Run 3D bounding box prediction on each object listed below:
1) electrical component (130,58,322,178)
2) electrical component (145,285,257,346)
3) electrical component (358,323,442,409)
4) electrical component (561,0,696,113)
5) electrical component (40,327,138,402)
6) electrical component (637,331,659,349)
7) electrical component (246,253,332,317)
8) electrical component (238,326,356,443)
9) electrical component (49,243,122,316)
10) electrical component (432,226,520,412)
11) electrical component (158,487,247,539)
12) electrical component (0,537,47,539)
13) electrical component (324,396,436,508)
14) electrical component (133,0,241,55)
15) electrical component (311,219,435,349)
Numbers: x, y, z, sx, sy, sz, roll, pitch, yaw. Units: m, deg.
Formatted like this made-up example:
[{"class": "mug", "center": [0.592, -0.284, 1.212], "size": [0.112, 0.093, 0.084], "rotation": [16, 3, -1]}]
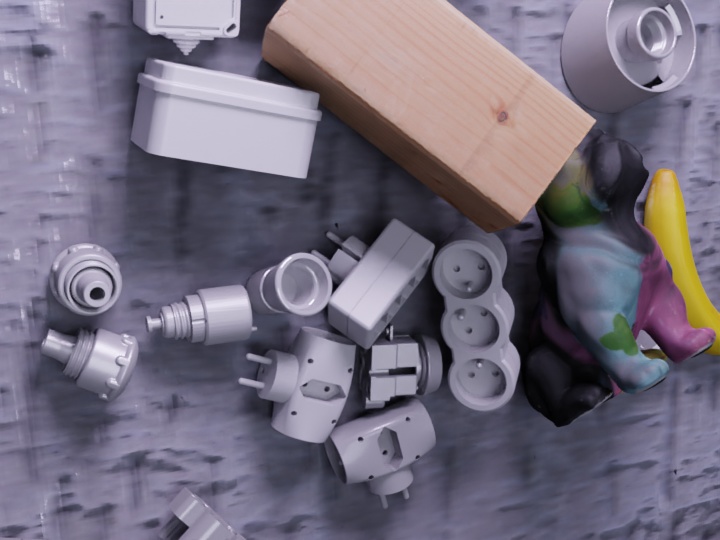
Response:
[{"class": "electrical component", "center": [-0.090, -0.103, 0.722], "size": [0.113, 0.078, 0.057], "rotation": [7, 101, -24]}, {"class": "electrical component", "center": [-0.112, 0.034, 0.762], "size": [0.078, 0.040, 0.040], "rotation": [-7, 104, -21]}, {"class": "electrical component", "center": [0.031, 0.073, 0.827], "size": [0.055, 0.048, 0.066], "rotation": [-1, 102, -15]}, {"class": "electrical component", "center": [0.214, -0.179, 0.852], "size": [0.099, 0.064, 0.099], "rotation": [2, 87, -26]}, {"class": "electrical component", "center": [-0.186, 0.059, 0.736], "size": [0.062, 0.048, 0.048], "rotation": [23, 92, -18]}, {"class": "electrical component", "center": [0.243, 0.068, 0.916], "size": [0.065, 0.044, 0.044], "rotation": [-42, 113, -4]}, {"class": "electrical component", "center": [-0.054, 0.013, 0.768], "size": [0.044, 0.065, 0.044], "rotation": [4, 82, -30]}, {"class": "electrical component", "center": [-0.051, 0.081, 0.796], "size": [0.079, 0.043, 0.077], "rotation": [16, 95, -25]}, {"class": "electrical component", "center": [-0.180, 0.010, 0.717], "size": [0.048, 0.062, 0.048], "rotation": [-5, 103, -22]}, {"class": "electrical component", "center": [0.094, 0.032, 0.836], "size": [0.052, 0.073, 0.138], "rotation": [-5, 107, 16]}, {"class": "electrical component", "center": [-0.119, 0.206, 0.787], "size": [0.057, 0.058, 0.078], "rotation": [-47, 114, -10]}, {"class": "electrical component", "center": [-0.256, 0.223, 0.739], "size": [0.077, 0.047, 0.065], "rotation": [9, 97, -24]}, {"class": "electrical component", "center": [0.019, 0.148, 0.839], "size": [0.077, 0.043, 0.079], "rotation": [-20, 108, -17]}, {"class": "electrical component", "center": [-0.115, -0.191, 0.706], "size": [0.062, 0.061, 0.096], "rotation": [-3, 110, -22]}, {"class": "electrical component", "center": [0.000, 0.000, 0.795], "size": [0.076, 0.047, 0.083], "rotation": [34, 71, 11]}]
